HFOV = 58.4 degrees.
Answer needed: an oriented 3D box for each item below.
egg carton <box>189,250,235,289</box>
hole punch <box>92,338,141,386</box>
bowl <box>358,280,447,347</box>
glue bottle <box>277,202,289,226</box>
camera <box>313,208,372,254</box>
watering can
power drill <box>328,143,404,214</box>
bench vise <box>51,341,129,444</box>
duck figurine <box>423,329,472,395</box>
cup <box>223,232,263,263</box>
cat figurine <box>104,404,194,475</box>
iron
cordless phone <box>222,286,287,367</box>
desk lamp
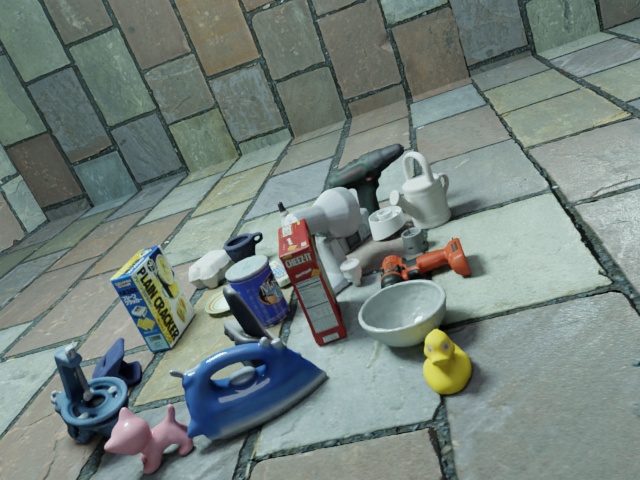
[{"bbox_3d":[-0.310,0.082,1.672,0.107,0.069,0.150,-6,26,35],"label":"egg carton"},{"bbox_3d":[-0.469,0.289,1.293,0.101,0.091,0.108,-26,21,-11],"label":"hole punch"},{"bbox_3d":[0.159,0.146,1.050,0.167,0.075,0.167,-19,21,8],"label":"bowl"},{"bbox_3d":[-0.077,-0.027,1.563,0.078,0.173,0.037,-22,21,0],"label":"glue bottle"},{"bbox_3d":[0.050,-0.035,1.560,0.136,0.101,0.143,2,32,47],"label":"camera"},{"bbox_3d":[0.257,-0.129,1.457,0.100,0.194,0.173,-2,29,41],"label":"watering can"},{"bbox_3d":[0.148,-0.142,1.575,0.229,0.209,0.076,-14,22,19],"label":"power drill"},{"bbox_3d":[-0.463,0.297,1.086,0.207,0.220,0.121,-14,22,19],"label":"bench vise"},{"bbox_3d":[0.195,0.182,0.913,0.077,0.086,0.104,-15,22,17],"label":"duck figurine"},{"bbox_3d":[-0.207,0.035,1.651,0.118,0.095,0.091,-26,21,-10],"label":"cup"},{"bbox_3d":[-0.297,0.332,0.982,0.128,0.118,0.067,-28,22,-16],"label":"cat figurine"},{"bbox_3d":[-0.128,0.239,1.010,0.258,0.142,0.118,-24,21,-5],"label":"iron"},{"bbox_3d":[-0.155,0.161,1.166,0.094,0.185,0.147,-32,23,-23],"label":"cordless phone"},{"bbox_3d":[0.012,0.005,1.342,0.204,0.214,0.117,-36,25,-33],"label":"desk lamp"}]
